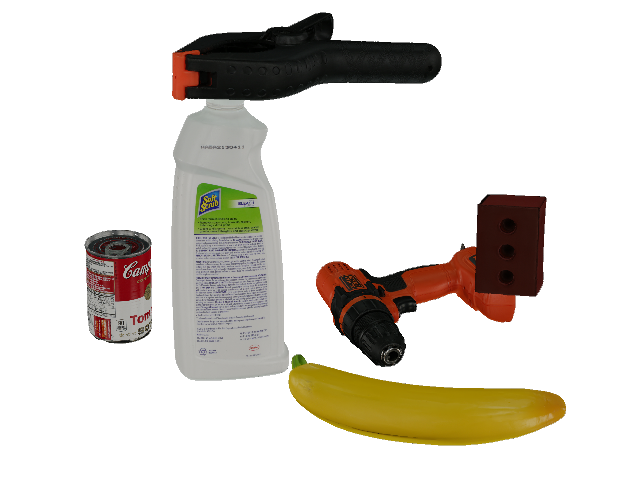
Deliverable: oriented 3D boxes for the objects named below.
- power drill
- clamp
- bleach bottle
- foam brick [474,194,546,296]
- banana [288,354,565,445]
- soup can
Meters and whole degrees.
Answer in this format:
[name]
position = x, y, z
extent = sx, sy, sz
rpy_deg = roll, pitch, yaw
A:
[power drill]
position = 0.104, 0.064, 1.115
extent = 0.187, 0.057, 0.184
rpy_deg = -7, 27, -17
[clamp]
position = -0.023, -0.117, 0.673
extent = 0.171, 0.039, 0.120
rpy_deg = -9, 21, -30
[bleach bottle]
position = -0.073, -0.009, 0.893
extent = 0.102, 0.251, 0.068
rpy_deg = -4, 21, -17
[foam brick]
position = 0.160, 0.003, 0.896
extent = 0.053, 0.078, 0.051
rpy_deg = 3, 15, 17
[banana]
position = 0.056, 0.104, 0.698
extent = 0.198, 0.037, 0.069
rpy_deg = 8, 33, 24
[soup can]
position = -0.211, 0.049, 1.119
extent = 0.068, 0.102, 0.068
rpy_deg = 2, 23, -1
